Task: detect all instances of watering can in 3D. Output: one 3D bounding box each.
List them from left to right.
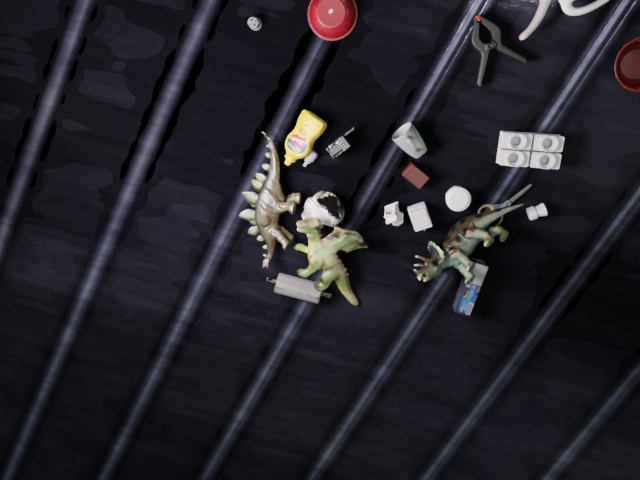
[{"bbox_3d":[0.714,-0.753,1.500,0.346,0.223,0.105,-26,10,13],"label":"watering can"}]

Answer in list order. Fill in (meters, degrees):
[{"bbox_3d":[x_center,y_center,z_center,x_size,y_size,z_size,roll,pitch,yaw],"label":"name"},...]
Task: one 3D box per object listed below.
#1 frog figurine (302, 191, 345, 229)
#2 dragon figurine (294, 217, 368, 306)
[{"bbox_3d":[0.005,-0.090,1.782,0.137,0.125,0.156,25,-35,-10],"label":"frog figurine"},{"bbox_3d":[0.060,0.062,1.766,0.406,0.125,0.239,37,-55,-22],"label":"dragon figurine"}]
